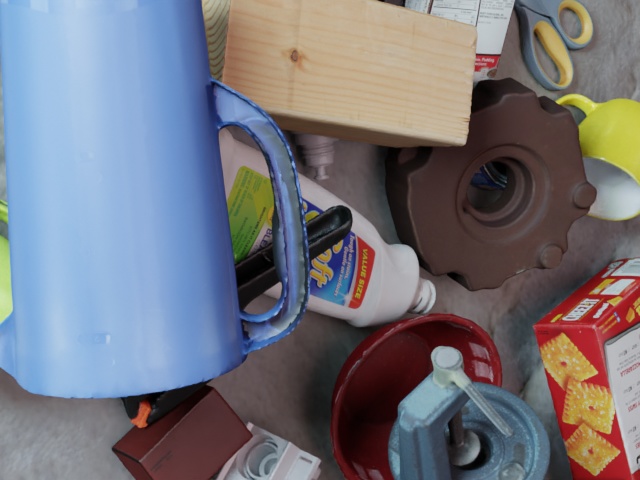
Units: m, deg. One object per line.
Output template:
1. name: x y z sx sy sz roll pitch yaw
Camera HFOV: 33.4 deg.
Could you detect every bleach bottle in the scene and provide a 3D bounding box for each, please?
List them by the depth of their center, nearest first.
1. bleach bottle: -0.005 0.001 0.820 0.250 0.068 0.102 23 93 -34

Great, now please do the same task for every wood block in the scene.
1. wood block: 0.003 -0.123 0.752 0.205 0.090 0.091 6 90 -34

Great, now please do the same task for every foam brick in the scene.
1. foam brick: -0.100 0.147 0.776 0.078 0.051 0.053 -43 112 -24

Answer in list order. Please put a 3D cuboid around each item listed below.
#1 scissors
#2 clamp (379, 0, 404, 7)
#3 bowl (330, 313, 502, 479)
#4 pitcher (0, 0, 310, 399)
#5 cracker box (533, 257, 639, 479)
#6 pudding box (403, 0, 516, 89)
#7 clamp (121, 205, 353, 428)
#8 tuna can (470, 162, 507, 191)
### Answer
1. scissors: 0.191 -0.232 0.962 0.096 0.016 0.201 -38 112 -27
2. clamp: 0.031 -0.229 0.841 0.120 0.039 0.171 -27 109 -13
3. bowl: 0.068 0.125 0.868 0.161 0.055 0.162 -11 114 -25
4. pitcher: -0.104 -0.041 0.600 0.148 0.145 0.243 -12 102 -47
5. cracker box: 0.288 0.143 1.001 0.163 0.072 0.214 -30 109 -43
6. pudding box: 0.108 -0.168 0.879 0.089 0.039 0.113 -3 115 -32
7. clamp: -0.077 0.041 0.741 0.164 0.036 0.210 11 115 -30
8. tuna can: 0.160 -0.086 0.941 0.085 0.034 0.086 -2 95 -33
